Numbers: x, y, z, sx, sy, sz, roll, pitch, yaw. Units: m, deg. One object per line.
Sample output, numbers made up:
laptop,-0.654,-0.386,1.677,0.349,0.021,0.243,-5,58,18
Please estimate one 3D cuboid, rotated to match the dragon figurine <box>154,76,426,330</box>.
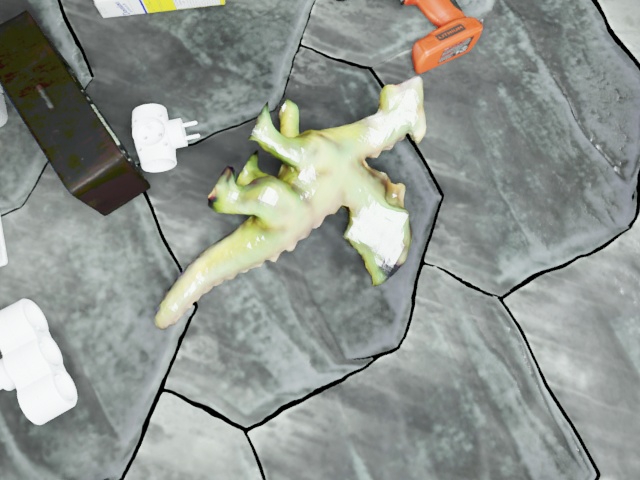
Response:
dragon figurine,0.002,-0.031,0.626,0.242,0.122,0.412,28,85,-3
